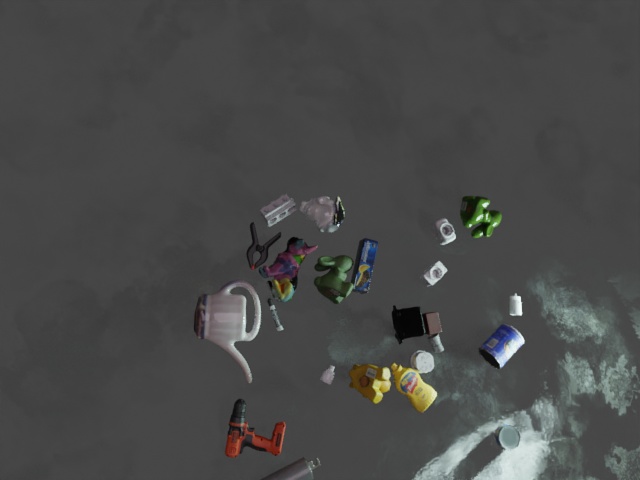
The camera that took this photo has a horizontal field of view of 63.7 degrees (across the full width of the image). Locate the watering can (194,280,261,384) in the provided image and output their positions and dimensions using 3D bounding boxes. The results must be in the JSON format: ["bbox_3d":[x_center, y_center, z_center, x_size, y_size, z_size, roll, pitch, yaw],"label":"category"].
[{"bbox_3d":[-0.317,0.308,1.758,0.224,0.103,0.351,3,77,-10],"label":"watering can"}]

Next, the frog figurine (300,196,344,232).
[{"bbox_3d":[0.006,-0.097,1.934,0.159,0.122,0.138,-1,87,24],"label":"frog figurine"}]
